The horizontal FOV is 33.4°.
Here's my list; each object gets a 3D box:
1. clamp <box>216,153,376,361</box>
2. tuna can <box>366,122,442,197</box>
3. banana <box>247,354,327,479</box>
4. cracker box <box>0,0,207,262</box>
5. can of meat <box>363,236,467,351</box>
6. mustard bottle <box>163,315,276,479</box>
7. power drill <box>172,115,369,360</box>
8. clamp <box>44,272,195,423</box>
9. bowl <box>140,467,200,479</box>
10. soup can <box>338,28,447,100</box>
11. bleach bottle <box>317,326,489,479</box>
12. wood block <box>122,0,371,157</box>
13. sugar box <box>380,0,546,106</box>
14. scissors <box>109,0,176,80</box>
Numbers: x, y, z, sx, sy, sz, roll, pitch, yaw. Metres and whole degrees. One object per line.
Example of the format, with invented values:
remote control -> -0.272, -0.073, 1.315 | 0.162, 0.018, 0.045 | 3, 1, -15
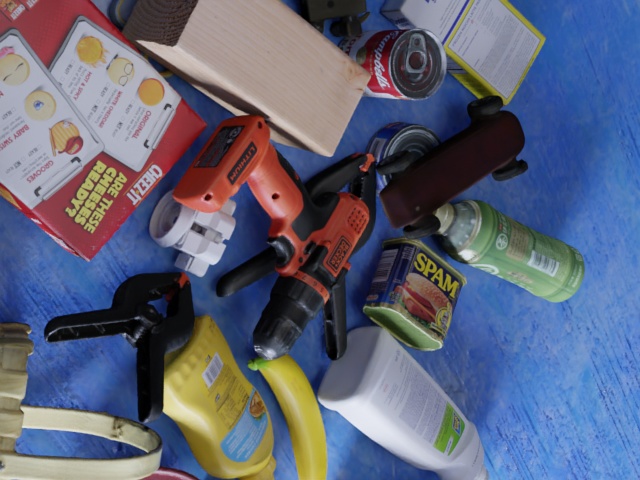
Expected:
clamp -> -0.007, 0.001, 1.076 | 0.164, 0.036, 0.210 | 24, 84, -33
tuna can -> 0.091, -0.081, 1.124 | 0.086, 0.034, 0.086 | -6, 102, -31
banana -> -0.028, 0.178, 1.087 | 0.069, 0.037, 0.198 | -51, 129, -42
cracker box -> -0.227, -0.113, 0.901 | 0.164, 0.072, 0.213 | -51, 121, -13
can of meat -> 0.099, 0.058, 1.126 | 0.102, 0.058, 0.084 | 37, 62, -31
mustard bottle -> -0.094, 0.172, 1.033 | 0.191, 0.058, 0.096 | 61, 36, -25
power drill -> -0.048, -0.007, 0.979 | 0.187, 0.057, 0.184 | 48, 60, -34
clamp -> -0.153, 0.086, 0.943 | 0.120, 0.039, 0.171 | 51, 35, 0
bowl -> -0.154, 0.287, 1.004 | 0.162, 0.055, 0.162 | 0, 91, -1
soup can -> 0.068, -0.174, 1.052 | 0.068, 0.102, 0.068 | -6, 102, -31
bleach bottle -> 0.106, 0.203, 1.160 | 0.250, 0.068, 0.102 | 47, 55, -30
wood block -> -0.062, -0.166, 0.960 | 0.205, 0.090, 0.091 | 31, 82, -43
sugar box -> 0.154, -0.228, 1.131 | 0.176, 0.048, 0.093 | 35, 80, -28
scissors -> -0.099, -0.203, 0.996 | 0.201, 0.016, 0.096 | -12, 106, -31
